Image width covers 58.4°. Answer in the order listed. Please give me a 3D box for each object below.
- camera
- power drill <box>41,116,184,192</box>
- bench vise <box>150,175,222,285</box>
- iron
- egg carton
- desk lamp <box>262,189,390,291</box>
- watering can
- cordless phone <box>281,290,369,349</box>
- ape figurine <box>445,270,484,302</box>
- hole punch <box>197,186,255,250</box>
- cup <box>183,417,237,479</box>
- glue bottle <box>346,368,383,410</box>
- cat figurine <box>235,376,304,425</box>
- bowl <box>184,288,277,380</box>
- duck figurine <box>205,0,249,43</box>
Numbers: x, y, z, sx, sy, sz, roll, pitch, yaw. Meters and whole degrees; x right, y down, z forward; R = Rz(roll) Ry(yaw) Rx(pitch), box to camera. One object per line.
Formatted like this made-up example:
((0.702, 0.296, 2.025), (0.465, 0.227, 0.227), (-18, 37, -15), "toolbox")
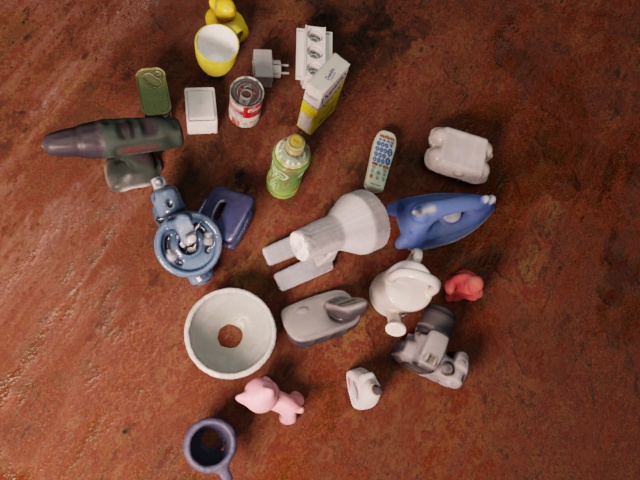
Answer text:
((0.235, 0.204, 1.131), (0.143, 0.100, 0.137), (28, 73, -3), "camera")
((-0.364, -0.160, 1.050), (0.230, 0.208, 0.075), (-16, 79, -14), "power drill")
((-0.262, -0.023, 1.029), (0.207, 0.219, 0.122), (45, 73, 3), "bench vise")
((0.274, -0.061, 1.183), (0.258, 0.141, 0.118), (-13, 79, -14), "iron")
((0.304, -0.184, 1.257), (0.150, 0.069, 0.107), (15, 74, -7), "egg carton")
((0.010, 0.004, 1.078), (0.203, 0.213, 0.118), (-25, 82, -15), "desk lamp")
((0.167, 0.097, 1.095), (0.101, 0.194, 0.173), (1, 76, -10), "watering can")
((0.010, 0.139, 1.060), (0.148, 0.185, 0.094), (-20, 81, -15), "cordless phone")
((0.304, 0.095, 1.176), (0.078, 0.092, 0.076), (32, 73, -2), "ape figurine")
((-0.189, -0.046, 1.117), (0.101, 0.091, 0.109), (25, 73, -4), "hole punch")
((-0.187, 0.370, 1.012), (0.092, 0.095, 0.118), (-28, 83, -16), "cup")
((0.087, 0.273, 1.048), (0.037, 0.173, 0.078), (-12, 79, -13), "glue bottle")
((-0.087, 0.289, 1.039), (0.128, 0.117, 0.067), (23, 73, -4), "cat figurine")
((-0.168, 0.177, 1.074), (0.167, 0.074, 0.167), (3, 76, -10), "bowl")
((-0.198, -0.477, 1.225), (0.104, 0.086, 0.077), (41, 73, 1), "duck figurine")
